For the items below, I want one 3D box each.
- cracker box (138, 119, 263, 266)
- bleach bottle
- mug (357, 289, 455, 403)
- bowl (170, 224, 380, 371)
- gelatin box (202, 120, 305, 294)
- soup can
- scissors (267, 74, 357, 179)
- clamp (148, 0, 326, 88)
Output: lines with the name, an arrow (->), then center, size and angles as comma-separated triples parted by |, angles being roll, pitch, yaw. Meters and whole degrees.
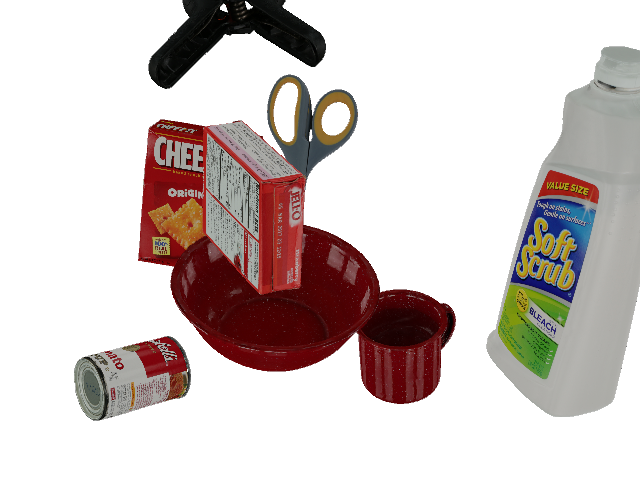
cracker box -> -0.184, -0.062, 1.617 | 0.164, 0.214, 0.072 | 10, 20, 6
bleach bottle -> 0.173, -0.008, 0.710 | 0.068, 0.251, 0.103 | -10, 33, -21
mug -> 0.090, 0.104, 1.078 | 0.117, 0.081, 0.093 | -27, 42, -29
bowl -> -0.036, 0.052, 0.838 | 0.162, 0.055, 0.162 | 3, 36, -2
gelatin box -> -0.040, -0.021, 0.631 | 0.030, 0.073, 0.089 | -12, 32, -26
soup can -> -0.196, 0.143, 1.109 | 0.102, 0.068, 0.069 | -11, 7, -39
scissors -> -0.005, -0.061, 1.025 | 0.096, 0.202, 0.016 | -7, -1, 3
clamp -> -0.052, -0.166, 0.772 | 0.120, 0.039, 0.171 | 2, 44, 4
